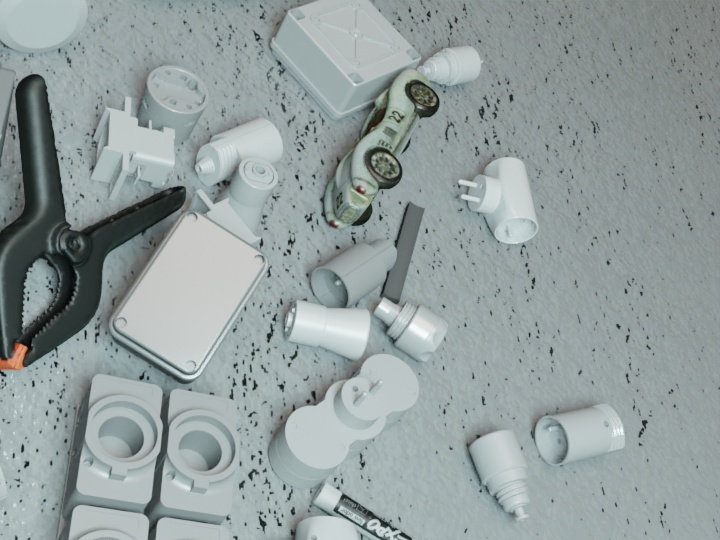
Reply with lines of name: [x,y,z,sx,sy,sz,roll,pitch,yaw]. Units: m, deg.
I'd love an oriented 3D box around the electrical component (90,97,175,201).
electrical component: [-0.190,-0.100,0.906,0.064,0.042,0.081,11,52,-23]

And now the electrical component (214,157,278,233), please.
electrical component: [-0.096,-0.065,0.915,0.044,0.065,0.044,15,50,-19]

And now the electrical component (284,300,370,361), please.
electrical component: [-0.029,0.047,0.885,0.065,0.044,0.044,13,51,-14]

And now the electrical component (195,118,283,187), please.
electrical component: [-0.112,-0.102,0.949,0.081,0.043,0.043,-30,74,-41]

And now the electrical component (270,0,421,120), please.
electrical component: [-0.014,-0.218,1.083,0.109,0.056,0.108,-31,74,-41]

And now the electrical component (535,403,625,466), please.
electrical component: [0.197,0.142,0.936,0.081,0.043,0.043,-6,59,-32]

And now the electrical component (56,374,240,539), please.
electrical component: [-0.142,0.168,0.717,0.105,0.060,0.186,14,51,-20]

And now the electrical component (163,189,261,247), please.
electrical component: [-0.124,-0.020,0.882,0.064,0.042,0.081,-29,73,-39]

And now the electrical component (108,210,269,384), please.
electrical component: [-0.128,0.021,0.809,0.078,0.057,0.113,33,73,-4]

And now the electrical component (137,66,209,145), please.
electrical component: [-0.167,-0.144,0.948,0.055,0.047,0.055,15,50,-19]

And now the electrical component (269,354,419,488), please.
electrical component: [-0.004,0.108,0.830,0.052,0.073,0.138,48,48,11]

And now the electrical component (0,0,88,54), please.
electrical component: [-0.281,-0.232,0.930,0.080,0.080,0.051,-8,56,-33]

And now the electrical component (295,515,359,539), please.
electrical component: [-0.042,0.213,0.750,0.079,0.043,0.077,15,50,-18]

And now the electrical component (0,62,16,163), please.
electrical component: [-0.295,-0.096,0.796,0.057,0.113,0.078,12,51,-17]

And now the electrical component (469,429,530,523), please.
electrical component: [0.118,0.167,0.876,0.040,0.040,0.078,-3,58,-30]

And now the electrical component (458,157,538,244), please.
electrical component: [0.133,-0.072,1.061,0.079,0.044,0.077,11,52,-22]

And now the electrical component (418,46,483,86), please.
electrical component: [0.094,-0.217,1.153,0.078,0.040,0.040,-17,66,-37]

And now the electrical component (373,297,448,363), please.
electrical component: [0.041,0.047,0.922,0.062,0.043,0.043,33,47,-1]

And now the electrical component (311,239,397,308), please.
electrical component: [0.000,0.000,0.934,0.043,0.043,0.081,47,48,10]

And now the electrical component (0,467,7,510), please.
electrical component: [-0.255,0.134,0.660,0.056,0.089,0.050,-22,69,-39]
